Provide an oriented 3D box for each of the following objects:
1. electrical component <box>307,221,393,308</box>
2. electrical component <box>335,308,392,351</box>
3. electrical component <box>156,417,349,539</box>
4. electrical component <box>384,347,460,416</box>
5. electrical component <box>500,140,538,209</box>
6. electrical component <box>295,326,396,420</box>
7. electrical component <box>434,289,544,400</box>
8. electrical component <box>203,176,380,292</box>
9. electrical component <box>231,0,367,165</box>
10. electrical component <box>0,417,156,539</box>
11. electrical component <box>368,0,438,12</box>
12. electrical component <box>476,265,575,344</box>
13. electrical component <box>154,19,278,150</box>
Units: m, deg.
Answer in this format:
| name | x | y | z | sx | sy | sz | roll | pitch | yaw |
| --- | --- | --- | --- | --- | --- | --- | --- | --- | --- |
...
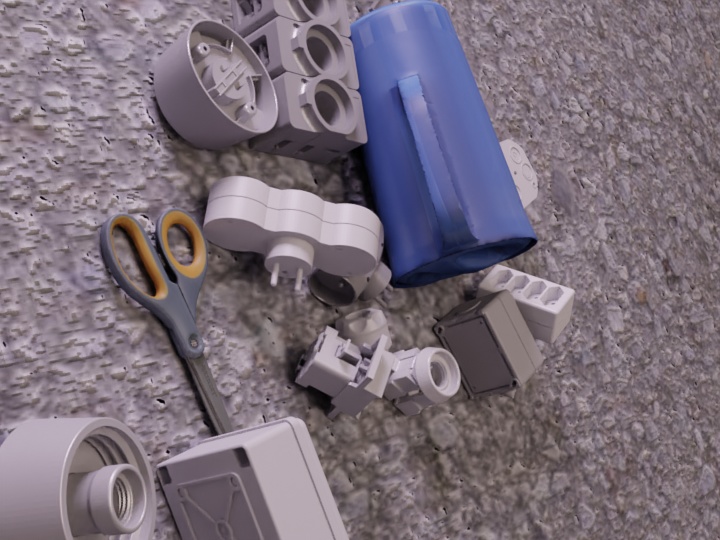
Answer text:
| name | x | y | z | sx | sy | sz | roll | pitch | yaw |
| --- | --- | --- | --- | --- | --- | --- | --- | --- | --- |
| electrical component | 0.000 | 0.000 | 0.916 | 0.079 | 0.043 | 0.077 | 45 | 47 | -25 |
| electrical component | 0.006 | 0.066 | 0.896 | 0.043 | 0.043 | 0.062 | -30 | 109 | -49 |
| electrical component | -0.072 | 0.164 | 0.723 | 0.056 | 0.109 | 0.108 | -20 | 90 | -46 |
| electrical component | 0.052 | 0.093 | 0.923 | 0.066 | 0.055 | 0.048 | 44 | 47 | -25 |
| electrical component | 0.139 | -0.090 | 1.096 | 0.080 | 0.051 | 0.080 | 21 | 60 | -40 |
| electrical component | -0.014 | 0.079 | 0.851 | 0.064 | 0.081 | 0.042 | 29 | 51 | -8 |
| electrical component | 0.126 | 0.074 | 1.006 | 0.061 | 0.062 | 0.096 | -36 | 101 | -48 |
| electrical component | -0.053 | -0.018 | 0.831 | 0.138 | 0.052 | 0.073 | 14 | 61 | -14 |
| electrical component | -0.050 | -0.176 | 0.921 | 0.089 | 0.062 | 0.150 | 6 | 70 | -46 |
| electrical component | -0.163 | 0.139 | 0.643 | 0.108 | 0.060 | 0.108 | -10 | 90 | -70 |
| electrical component | 0.051 | -0.240 | 1.054 | 0.081 | 0.064 | 0.042 | 48 | 44 | -22 |
| electrical component | 0.158 | 0.048 | 1.049 | 0.047 | 0.083 | 0.075 | -42 | 143 | -47 |
| electrical component | -0.110 | -0.144 | 0.842 | 0.099 | 0.064 | 0.099 | 20 | 60 | -41 |
